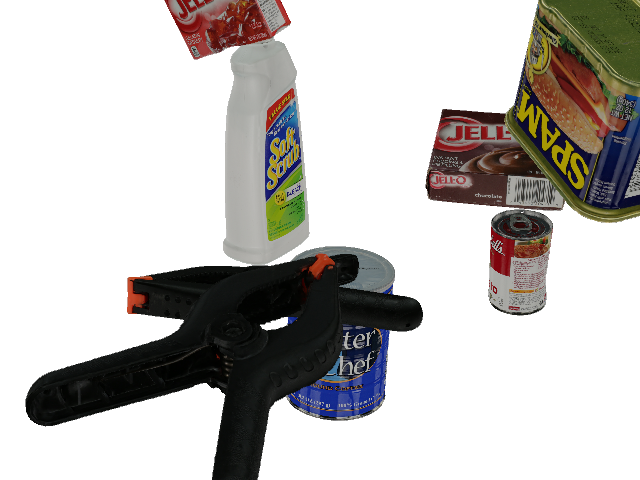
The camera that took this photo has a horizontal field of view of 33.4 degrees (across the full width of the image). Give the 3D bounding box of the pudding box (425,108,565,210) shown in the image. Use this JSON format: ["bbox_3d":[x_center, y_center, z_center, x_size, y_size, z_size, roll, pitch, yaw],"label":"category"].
[{"bbox_3d":[0.150,-0.069,0.890,0.113,0.039,0.090,7,42,10],"label":"pudding box"}]

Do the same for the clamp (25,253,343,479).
[{"bbox_3d":[-0.037,0.063,0.503,0.120,0.039,0.171,34,49,29],"label":"clamp"}]

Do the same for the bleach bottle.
[{"bbox_3d":[-0.064,-0.107,1.132,0.068,0.251,0.102,17,32,35],"label":"bleach bottle"}]

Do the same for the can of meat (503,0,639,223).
[{"bbox_3d":[0.145,-0.075,0.551,0.057,0.084,0.102,-13,47,-17],"label":"can of meat"}]

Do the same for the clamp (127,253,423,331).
[{"bbox_3d":[-0.036,0.041,0.799,0.209,0.036,0.165,-2,11,-22],"label":"clamp"}]

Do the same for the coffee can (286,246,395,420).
[{"bbox_3d":[0.018,0.090,1.049,0.103,0.140,0.103,2,25,-1],"label":"coffee can"}]

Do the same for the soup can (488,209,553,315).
[{"bbox_3d":[0.226,0.025,1.209,0.068,0.102,0.068,-2,29,1],"label":"soup can"}]

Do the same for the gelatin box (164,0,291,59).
[{"bbox_3d":[-0.074,-0.177,0.780,0.089,0.073,0.030,-5,30,43],"label":"gelatin box"}]
